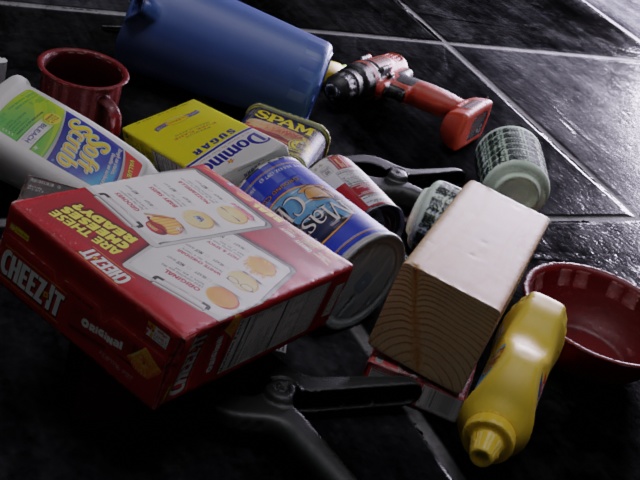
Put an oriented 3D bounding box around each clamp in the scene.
[{"bbox_3d":[0.089,-0.055,1.185,0.171,0.039,0.120,6,27,-9],"label":"clamp"},{"bbox_3d":[-0.030,0.133,0.819,0.210,0.036,0.164,17,31,2],"label":"clamp"}]

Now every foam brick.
[{"bbox_3d":[-0.157,0.088,0.788,0.051,0.078,0.053,3,32,-24],"label":"foam brick"}]

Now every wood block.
[{"bbox_3d":[0.128,0.034,0.950,0.090,0.091,0.205,28,31,11],"label":"wood block"}]

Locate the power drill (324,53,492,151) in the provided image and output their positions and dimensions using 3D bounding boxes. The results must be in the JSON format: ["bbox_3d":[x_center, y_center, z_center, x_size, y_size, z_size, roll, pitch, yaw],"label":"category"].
[{"bbox_3d":[0.116,-0.183,1.385,0.188,0.057,0.184,30,33,20],"label":"power drill"}]

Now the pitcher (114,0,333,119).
[{"bbox_3d":[-0.113,-0.227,1.285,0.243,0.145,0.149,22,43,-1],"label":"pitcher"}]

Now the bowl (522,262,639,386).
[{"bbox_3d":[0.262,0.089,1.024,0.162,0.055,0.162,13,31,-8],"label":"bowl"}]

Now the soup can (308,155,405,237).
[{"bbox_3d":[0.031,-0.034,1.091,0.068,0.069,0.102,-6,37,-34],"label":"soup can"}]

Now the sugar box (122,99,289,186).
[{"bbox_3d":[-0.115,-0.087,1.065,0.093,0.048,0.176,-28,34,-27],"label":"sugar box"}]

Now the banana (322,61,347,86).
[{"bbox_3d":[-0.049,-0.231,1.402,0.197,0.037,0.070,9,9,-18],"label":"banana"}]

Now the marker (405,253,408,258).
[{"bbox_3d":[0.079,0.021,1.033,0.121,0.020,0.020,39,29,-11],"label":"marker"}]

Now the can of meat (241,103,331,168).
[{"bbox_3d":[-0.050,-0.097,1.164,0.102,0.057,0.083,21,33,6],"label":"can of meat"}]

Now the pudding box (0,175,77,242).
[{"bbox_3d":[-0.210,0.001,0.915,0.113,0.039,0.090,14,50,-4],"label":"pudding box"}]

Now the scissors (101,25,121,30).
[{"bbox_3d":[-0.174,-0.274,1.395,0.201,0.016,0.096,-5,12,-34],"label":"scissors"}]

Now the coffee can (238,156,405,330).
[{"bbox_3d":[-0.006,0.001,0.980,0.102,0.103,0.140,-15,44,-43],"label":"coffee can"}]

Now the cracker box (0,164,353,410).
[{"bbox_3d":[-0.101,0.024,0.780,0.164,0.072,0.213,34,27,21],"label":"cracker box"}]

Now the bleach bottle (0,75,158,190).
[{"bbox_3d":[-0.211,-0.065,1.013,0.251,0.068,0.102,26,47,10],"label":"bleach bottle"}]

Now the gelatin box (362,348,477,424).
[{"bbox_3d":[0.087,0.111,0.922,0.089,0.030,0.073,22,30,7],"label":"gelatin box"}]

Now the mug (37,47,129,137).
[{"bbox_3d":[-0.242,-0.136,1.099,0.117,0.082,0.093,37,36,30],"label":"mug"}]

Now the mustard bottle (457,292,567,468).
[{"bbox_3d":[0.154,0.124,0.872,0.058,0.096,0.191,27,31,10],"label":"mustard bottle"}]
